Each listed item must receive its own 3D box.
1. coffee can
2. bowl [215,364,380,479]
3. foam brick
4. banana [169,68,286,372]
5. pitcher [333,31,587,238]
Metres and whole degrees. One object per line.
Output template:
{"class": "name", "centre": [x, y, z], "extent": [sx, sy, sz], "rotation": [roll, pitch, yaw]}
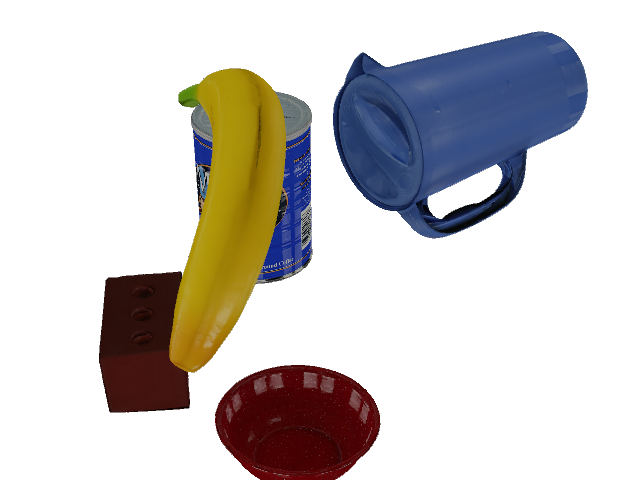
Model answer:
{"class": "coffee can", "centre": [-0.058, -0.048, 0.938], "extent": [0.103, 0.140, 0.103], "rotation": [0, 32, 0]}
{"class": "bowl", "centre": [-0.022, 0.193, 1.053], "extent": [0.162, 0.055, 0.162], "rotation": [0, 32, 0]}
{"class": "foam brick", "centre": [-0.113, 0.066, 0.692], "extent": [0.053, 0.051, 0.078], "rotation": [-4, 38, -5]}
{"class": "banana", "centre": [-0.045, -0.027, 0.529], "extent": [0.037, 0.198, 0.070], "rotation": [23, -50, -25]}
{"class": "pitcher", "centre": [0.146, -0.116, 1.042], "extent": [0.242, 0.149, 0.145], "rotation": [-21, 44, -30]}
